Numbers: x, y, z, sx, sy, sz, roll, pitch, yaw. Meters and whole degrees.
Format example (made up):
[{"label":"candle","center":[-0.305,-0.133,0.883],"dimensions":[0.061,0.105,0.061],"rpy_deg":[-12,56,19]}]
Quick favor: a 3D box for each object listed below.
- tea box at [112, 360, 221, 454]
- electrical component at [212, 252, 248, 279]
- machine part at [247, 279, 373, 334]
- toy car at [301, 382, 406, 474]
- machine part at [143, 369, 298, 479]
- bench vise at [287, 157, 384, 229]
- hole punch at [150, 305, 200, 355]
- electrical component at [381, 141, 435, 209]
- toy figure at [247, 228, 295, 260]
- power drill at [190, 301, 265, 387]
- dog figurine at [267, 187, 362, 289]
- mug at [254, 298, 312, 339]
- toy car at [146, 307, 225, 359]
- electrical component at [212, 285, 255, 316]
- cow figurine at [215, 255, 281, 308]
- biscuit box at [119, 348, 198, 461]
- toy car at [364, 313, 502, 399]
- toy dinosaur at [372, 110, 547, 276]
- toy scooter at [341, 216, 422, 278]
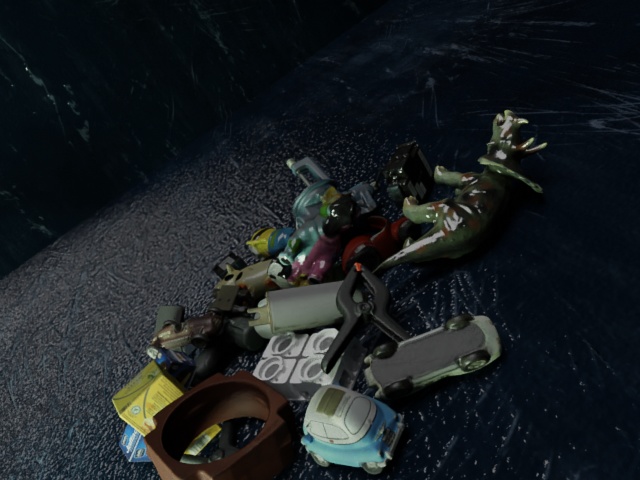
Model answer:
[{"label":"tea box","center":[-0.267,0.305,0.944],"dimensions":[0.098,0.169,0.068],"rpy_deg":[-43,29,-16]},{"label":"electrical component","center":[-0.221,0.080,1.373],"dimensions":[0.075,0.047,0.119],"rpy_deg":[-42,27,-10]},{"label":"machine part","center":[-0.009,0.118,0.971],"dimensions":[0.243,0.079,0.079],"rpy_deg":[-8,27,-8]},{"label":"toy car","center":[0.033,0.258,0.762],"dimensions":[0.162,0.102,0.109],"rpy_deg":[-5,41,47]},{"label":"machine part","center":[-0.152,0.308,0.840],"dimensions":[0.201,0.087,0.201],"rpy_deg":[-29,30,-34]},{"label":"bench vise","center":[0.016,-0.116,1.231],"dimensions":[0.224,0.128,0.241],"rpy_deg":[-35,64,-9]},{"label":"hole punch","center":[-0.325,0.217,1.256],"dimensions":[0.142,0.092,0.115],"rpy_deg":[-3,71,42]},{"label":"electrical component","center":[0.193,-0.133,1.174],"dimensions":[0.058,0.114,0.134],"rpy_deg":[-11,34,41]},{"label":"toy figure","center":[-0.100,0.009,1.317],"dimensions":[0.180,0.082,0.089],"rpy_deg":[-9,26,48]},{"label":"power drill","center":[-0.230,0.224,1.140],"dimensions":[0.232,0.085,0.207],"rpy_deg":[6,41,48]},{"label":"dog figurine","center":[-0.002,-0.003,1.112],"dimensions":[0.219,0.108,0.191],"rpy_deg":[-57,6,-28]},{"label":"mug","center":[-0.082,0.149,1.050],"dimensions":[0.107,0.109,0.081],"rpy_deg":[-26,50,23]},{"label":"toy car","center":[-0.283,0.191,1.112],"dimensions":[0.202,0.053,0.089],"rpy_deg":[-17,33,31]},{"label":"electrical component","center":[-0.184,0.127,1.141],"dimensions":[0.102,0.045,0.078],"rpy_deg":[-6,53,26]},{"label":"cow figurine","center":[-0.160,0.092,1.247],"dimensions":[0.195,0.085,0.127],"rpy_deg":[-24,28,14]},{"label":"biscuit box","center":[-0.304,0.309,1.005],"dimensions":[0.063,0.059,0.202],"rpy_deg":[23,91,48]},{"label":"toy car","center":[0.160,0.169,0.777],"dimensions":[0.202,0.056,0.073],"rpy_deg":[-24,58,10]},{"label":"toy dinosaur","center":[0.264,-0.048,0.975],"dimensions":[0.405,0.131,0.192],"rpy_deg":[-52,31,-17]},{"label":"toy scooter","center":[0.110,0.001,1.101],"dimensions":[0.184,0.075,0.135],"rpy_deg":[-35,28,-7]}]
